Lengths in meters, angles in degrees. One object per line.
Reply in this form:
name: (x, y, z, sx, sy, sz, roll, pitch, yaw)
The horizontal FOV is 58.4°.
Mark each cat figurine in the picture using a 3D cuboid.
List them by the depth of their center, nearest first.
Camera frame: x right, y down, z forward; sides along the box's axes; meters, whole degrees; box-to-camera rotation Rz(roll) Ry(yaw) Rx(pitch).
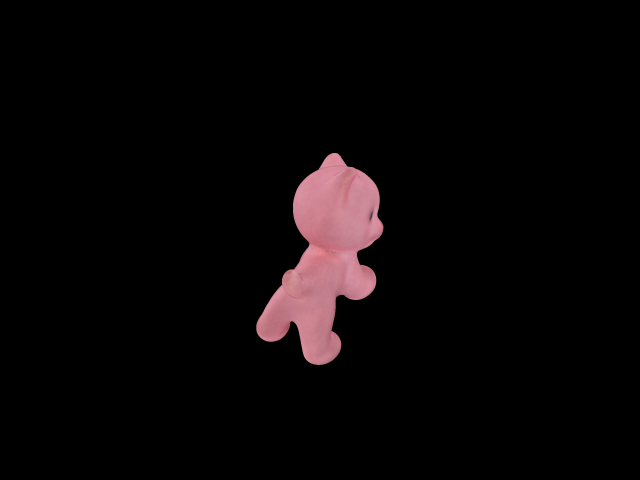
cat figurine: (0.004, 0.001, 0.400, 0.067, 0.118, 0.128, 17, 48, 17)
